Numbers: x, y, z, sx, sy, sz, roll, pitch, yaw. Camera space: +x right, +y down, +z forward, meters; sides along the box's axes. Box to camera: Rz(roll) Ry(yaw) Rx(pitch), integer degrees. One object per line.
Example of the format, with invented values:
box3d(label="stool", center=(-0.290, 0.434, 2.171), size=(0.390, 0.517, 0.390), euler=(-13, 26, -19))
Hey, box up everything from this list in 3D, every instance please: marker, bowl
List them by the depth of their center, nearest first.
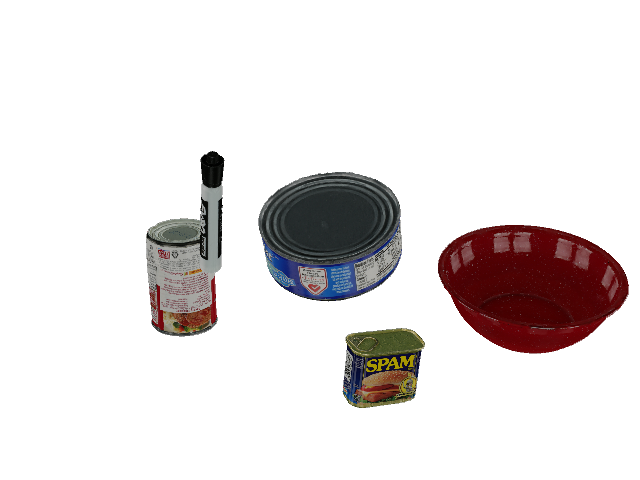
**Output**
box3d(label="marker", center=(-0.090, -0.023, 0.879), size=(0.020, 0.121, 0.020), euler=(4, 41, -3))
box3d(label="bowl", center=(0.180, 0.049, 0.927), size=(0.162, 0.055, 0.162), euler=(1, 32, -1))

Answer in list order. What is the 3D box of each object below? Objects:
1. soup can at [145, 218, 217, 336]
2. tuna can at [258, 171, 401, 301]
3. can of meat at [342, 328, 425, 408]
box3d(label="soup can", center=(-0.141, 0.037, 1.082), size=(0.068, 0.102, 0.068), euler=(0, 23, 0))
box3d(label="tuna can", center=(0.007, -0.003, 0.649), size=(0.086, 0.034, 0.086), euler=(-5, 40, 4))
box3d(label="can of meat", center=(0.081, 0.169, 1.406), size=(0.102, 0.084, 0.057), euler=(-4, 25, -20))
